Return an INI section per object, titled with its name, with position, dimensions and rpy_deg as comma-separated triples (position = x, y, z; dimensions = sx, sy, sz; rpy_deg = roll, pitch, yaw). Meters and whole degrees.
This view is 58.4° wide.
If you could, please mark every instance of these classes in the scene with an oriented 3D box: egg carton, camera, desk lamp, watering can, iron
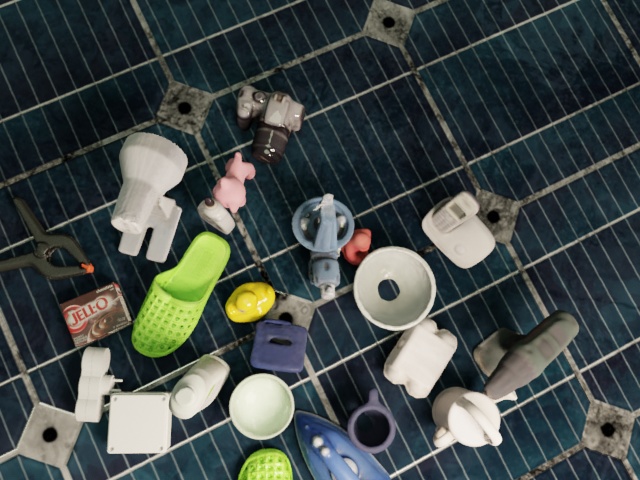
[egg carton]
position = 0.200, 0.233, 1.146
dimensions = 0.107, 0.069, 0.150
rpy_deg = 33, 79, 2
[camera]
position = -0.112, -0.237, 1.185
dimensions = 0.143, 0.100, 0.137
rpy_deg = 15, 79, -2
[desk lamp]
position = -0.324, -0.075, 1.082
dimensions = 0.118, 0.213, 0.203
rpy_deg = 14, 79, -2
[watering can]
position = 0.288, 0.328, 1.074
dimensions = 0.101, 0.194, 0.173
rpy_deg = 33, 79, 2
[iron]
position = 0.040, 0.426, 1.063
dimensions = 0.119, 0.141, 0.258
rpy_deg = -42, 86, -10

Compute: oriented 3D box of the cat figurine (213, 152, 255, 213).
[cat figurine]
position = -0.176, -0.115, 1.150
dimensions = 0.067, 0.117, 0.128
rpy_deg = 14, 79, -2

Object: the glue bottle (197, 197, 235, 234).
[glue bottle]
position = -0.205, -0.057, 1.109
dimensions = 0.078, 0.173, 0.037
rpy_deg = 36, 79, 2

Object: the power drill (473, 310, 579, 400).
[power drill]
position = 0.374, 0.221, 1.093
dimensions = 0.230, 0.208, 0.075
rpy_deg = -36, 85, -9

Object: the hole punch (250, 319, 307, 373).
[hole punch]
position = -0.081, 0.206, 1.116
dimensions = 0.108, 0.091, 0.101
rpy_deg = 8, 80, -3

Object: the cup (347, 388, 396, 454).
[cup]
position = 0.093, 0.343, 1.106
dimensions = 0.091, 0.095, 0.118
rpy_deg = 4, 80, -4

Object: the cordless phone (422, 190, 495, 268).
[cordless phone]
position = 0.291, -0.026, 1.140
dimensions = 0.147, 0.185, 0.094
rpy_deg = 44, 80, 4

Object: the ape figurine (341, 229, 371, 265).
[ape figurine]
position = 0.078, 0.008, 1.163
dimensions = 0.076, 0.092, 0.078
rpy_deg = 39, 80, 3

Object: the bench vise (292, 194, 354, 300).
[bench vise]
position = 0.021, 0.000, 1.095
dimensions = 0.121, 0.219, 0.207
rpy_deg = -21, 83, -8

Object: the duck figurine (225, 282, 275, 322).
[duck figurine]
position = -0.139, 0.121, 1.129
dimensions = 0.104, 0.086, 0.077
rpy_deg = -26, 83, -8

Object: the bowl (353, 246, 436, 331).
[bowl]
position = 0.145, 0.100, 1.162
dimensions = 0.167, 0.074, 0.167
rpy_deg = 1, 80, -5
